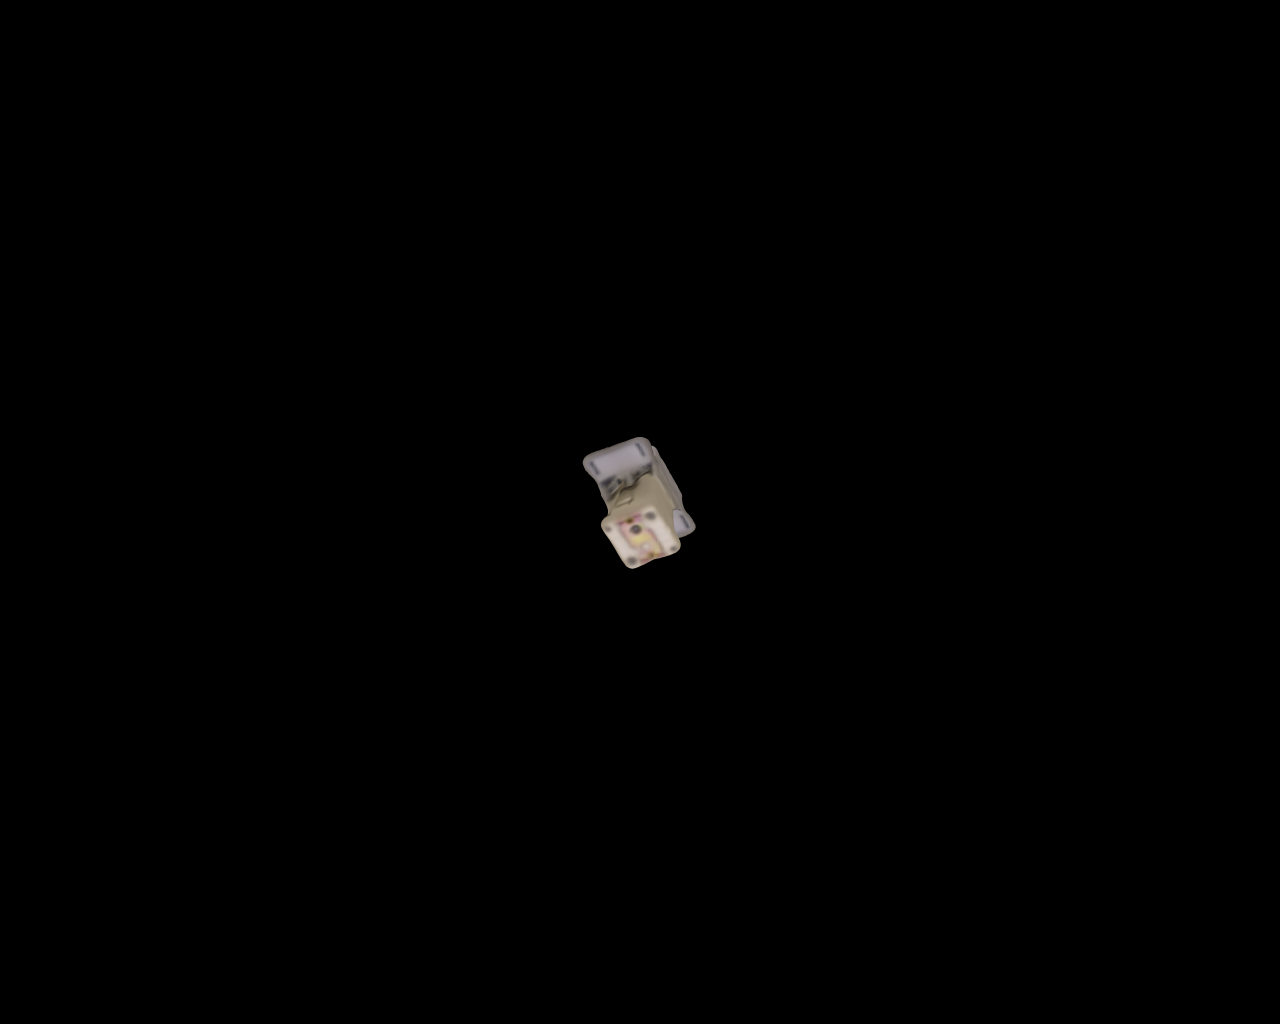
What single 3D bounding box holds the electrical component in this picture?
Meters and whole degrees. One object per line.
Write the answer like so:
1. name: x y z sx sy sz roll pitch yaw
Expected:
1. electrical component: 0.001 -0.003 0.650 0.042 0.081 0.064 -21 36 16
